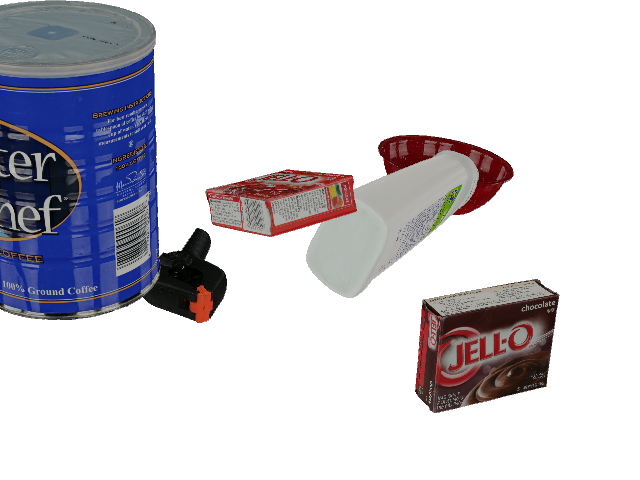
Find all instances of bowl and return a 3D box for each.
[{"bbox_3d":[0.143,-0.073,1.262,0.162,0.055,0.162,8,24,-4],"label":"bowl"}]

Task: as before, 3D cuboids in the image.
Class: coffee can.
[{"bbox_3d":[-0.137,-0.044,0.564,0.103,0.140,0.103,2,29,-1],"label":"coffee can"}]

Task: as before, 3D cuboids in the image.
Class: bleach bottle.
[{"bbox_3d":[0.090,-0.030,1.069,0.068,0.103,0.250,39,34,16],"label":"bleach bottle"}]

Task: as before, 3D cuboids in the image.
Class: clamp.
[{"bbox_3d":[-0.127,0.026,0.974,0.120,0.039,0.172,-15,30,-31],"label":"clamp"}]

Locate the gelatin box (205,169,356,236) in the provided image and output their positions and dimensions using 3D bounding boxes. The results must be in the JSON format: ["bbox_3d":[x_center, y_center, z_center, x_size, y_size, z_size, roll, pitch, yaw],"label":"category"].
[{"bbox_3d":[-0.029,-0.029,0.760,0.073,0.030,0.089,-16,15,-31],"label":"gelatin box"}]

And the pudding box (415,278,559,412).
[{"bbox_3d":[0.136,0.085,0.875,0.113,0.090,0.039,-10,29,-23],"label":"pudding box"}]
